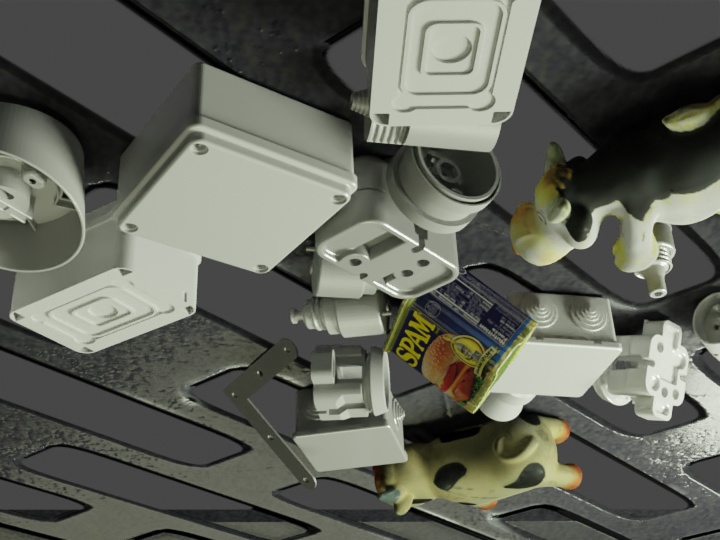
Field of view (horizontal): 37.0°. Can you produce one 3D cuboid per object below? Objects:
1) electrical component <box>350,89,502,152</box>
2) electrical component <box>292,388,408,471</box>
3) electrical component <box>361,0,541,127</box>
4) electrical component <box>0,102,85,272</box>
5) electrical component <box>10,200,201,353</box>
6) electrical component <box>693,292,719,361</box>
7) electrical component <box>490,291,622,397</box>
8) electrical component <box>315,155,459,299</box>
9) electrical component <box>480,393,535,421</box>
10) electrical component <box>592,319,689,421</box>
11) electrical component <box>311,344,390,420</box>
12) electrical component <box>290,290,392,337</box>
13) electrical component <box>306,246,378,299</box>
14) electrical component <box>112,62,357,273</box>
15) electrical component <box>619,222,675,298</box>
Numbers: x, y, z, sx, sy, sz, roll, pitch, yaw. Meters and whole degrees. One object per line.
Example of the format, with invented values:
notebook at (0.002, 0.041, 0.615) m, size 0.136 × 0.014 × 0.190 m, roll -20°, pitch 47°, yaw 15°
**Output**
electrical component at (0.035, -0.091, 0.602) m, size 0.081 × 0.043 × 0.043 m, roll 4°, pitch 148°, yaw -10°
electrical component at (-0.008, 0.141, 0.976) m, size 0.100 × 0.048 × 0.099 m, roll -8°, pitch 148°, yaw 10°
electrical component at (0.042, -0.128, 0.527) m, size 0.078 × 0.057 × 0.113 m, roll -1°, pitch 148°, yaw -4°
electrical component at (-0.210, -0.050, 0.633) m, size 0.099 × 0.064 × 0.099 m, roll -2°, pitch 149°, yaw -1°
electrical component at (-0.173, 0.005, 0.732) m, size 0.113 × 0.057 × 0.078 m, roll -21°, pitch 144°, yaw 27°
electrical component at (0.315, 0.043, 0.840) m, size 0.077 × 0.043 × 0.079 m, roll 26°, pitch 139°, yaw -38°
electrical component at (0.147, 0.059, 0.850) m, size 0.100 × 0.048 × 0.099 m, roll 4°, pitch 148°, yaw -11°
electrical component at (0.017, -0.029, 0.686) m, size 0.054 × 0.059 × 0.095 m, roll -26°, pitch 142°, yaw 34°
electrical component at (0.128, 0.098, 0.918) m, size 0.045 × 0.045 × 0.055 m, roll 6°, pitch 147°, yaw -14°
electrical component at (0.226, 0.081, 0.874) m, size 0.058 × 0.078 × 0.057 m, roll 23°, pitch 161°, yaw -37°
electrical component at (-0.006, 0.092, 0.888) m, size 0.057 × 0.058 × 0.078 m, roll -3°, pitch 148°, yaw 7°
electrical component at (-0.013, 0.030, 0.801) m, size 0.078 × 0.040 × 0.040 m, roll -6°, pitch 149°, yaw 12°
electrical component at (0.000, 0.000, 0.752) m, size 0.078 × 0.040 × 0.040 m, roll 3°, pitch 148°, yaw -9°
electrical component at (-0.075, -0.056, 0.638) m, size 0.109 × 0.056 × 0.109 m, roll 18°, pitch 143°, yaw -30°
electrical component at (0.196, -0.010, 0.728) m, size 0.035 × 0.061 × 0.035 m, roll -2°, pitch 149°, yaw -1°
